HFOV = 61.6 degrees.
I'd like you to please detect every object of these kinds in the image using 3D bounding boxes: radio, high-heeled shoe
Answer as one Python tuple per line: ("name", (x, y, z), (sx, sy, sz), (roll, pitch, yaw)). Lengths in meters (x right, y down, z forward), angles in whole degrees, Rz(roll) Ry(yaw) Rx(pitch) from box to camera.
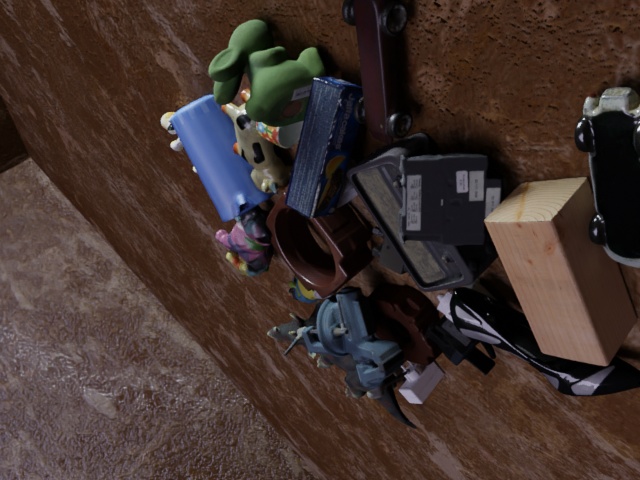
("radio", (0.151, -0.036, 0.791), (0.229, 0.073, 0.131), (55, 153, -10))
("high-heeled shoe", (0.301, 0.128, 0.740), (0.249, 0.086, 0.145), (-1, 127, 45))

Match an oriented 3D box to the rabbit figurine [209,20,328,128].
("rabbit figurine", (-0.092, -0.258, 0.831), (0.170, 0.159, 0.121), (59, 166, 18))

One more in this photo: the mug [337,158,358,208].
("mug", (0.012, -0.109, 0.889), (0.107, 0.109, 0.081), (58, -168, 10))

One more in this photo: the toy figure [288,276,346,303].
("toy figure", (-0.017, 0.094, 1.205), (0.089, 0.082, 0.180), (52, 156, -7))

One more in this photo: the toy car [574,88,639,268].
("toy car", (0.311, -0.058, 0.542), (0.074, 0.056, 0.201), (21, 140, 54))

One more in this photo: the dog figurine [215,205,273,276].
("dog figurine", (-0.141, 0.004, 1.257), (0.219, 0.108, 0.191), (1, 125, 53))

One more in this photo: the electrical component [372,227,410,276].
("electrical component", (0.135, 0.024, 0.930), (0.102, 0.045, 0.078), (20, 112, 41))

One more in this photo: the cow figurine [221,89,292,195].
("cow figurine", (-0.106, -0.170, 1.013), (0.127, 0.085, 0.194), (38, 150, 36))

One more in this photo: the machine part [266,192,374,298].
("machine part", (-0.002, -0.003, 1.034), (0.201, 0.087, 0.201), (52, 147, 7))

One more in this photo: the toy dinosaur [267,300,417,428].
("toy dinosaur", (0.078, 0.281, 1.236), (0.405, 0.131, 0.192), (33, 164, 13))

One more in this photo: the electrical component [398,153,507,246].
("electrical component", (0.167, -0.052, 0.684), (0.134, 0.058, 0.114), (1, 106, 4))

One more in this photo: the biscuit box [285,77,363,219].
("biscuit box", (0.008, -0.136, 0.801), (0.063, 0.059, 0.202), (31, 117, 34))

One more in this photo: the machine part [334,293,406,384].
("machine part", (0.109, 0.209, 1.162), (0.243, 0.079, 0.079), (47, 153, 5))

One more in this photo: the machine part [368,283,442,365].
("machine part", (0.164, 0.165, 1.045), (0.179, 0.056, 0.179), (38, 152, 24))

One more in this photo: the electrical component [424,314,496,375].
("electrical component", (0.245, 0.174, 0.912), (0.119, 0.075, 0.047), (43, 153, 24))

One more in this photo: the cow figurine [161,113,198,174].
("cow figurine", (-0.299, -0.240, 1.231), (0.167, 0.068, 0.098), (47, 148, 2))

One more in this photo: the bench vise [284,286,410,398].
("bench vise", (0.047, 0.203, 1.065), (0.241, 0.129, 0.223), (-12, 108, 46))

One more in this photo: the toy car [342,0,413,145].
("toy car", (0.079, -0.221, 0.692), (0.089, 0.053, 0.201), (32, 145, 44))
